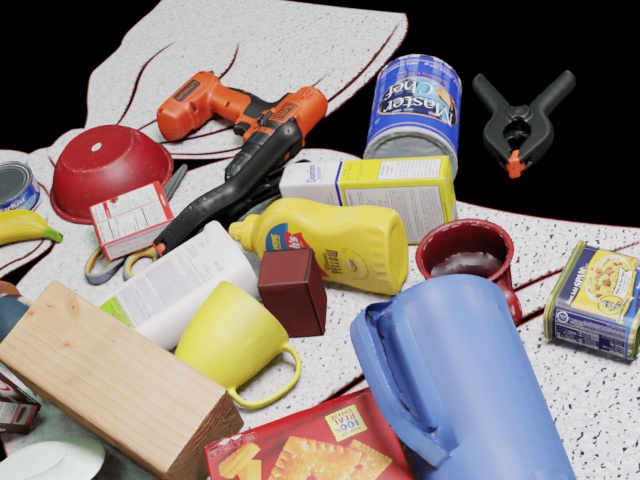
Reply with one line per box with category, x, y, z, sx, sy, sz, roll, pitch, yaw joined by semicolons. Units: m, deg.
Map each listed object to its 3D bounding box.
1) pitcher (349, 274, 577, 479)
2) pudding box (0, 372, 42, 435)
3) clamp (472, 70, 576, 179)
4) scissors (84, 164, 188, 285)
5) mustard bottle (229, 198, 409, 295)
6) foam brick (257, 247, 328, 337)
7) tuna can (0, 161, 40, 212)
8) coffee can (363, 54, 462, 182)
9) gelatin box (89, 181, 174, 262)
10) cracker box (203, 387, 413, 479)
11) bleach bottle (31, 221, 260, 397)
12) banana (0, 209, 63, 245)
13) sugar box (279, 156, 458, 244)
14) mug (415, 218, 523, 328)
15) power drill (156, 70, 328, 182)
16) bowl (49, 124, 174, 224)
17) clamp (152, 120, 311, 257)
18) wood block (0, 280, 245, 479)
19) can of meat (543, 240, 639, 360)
pitcher;0.121;0.152;0.875;0.149;0.145;0.243;-15;45;-3
pudding box;-0.346;0.150;1.055;0.114;0.089;0.039;29;97;36
clamp;0.238;-0.139;1.219;0.120;0.039;0.171;-11;46;14
scissors;-0.188;-0.014;1.235;0.096;0.016;0.201;22;55;32
mustard bottle;-0.007;0.002;1.102;0.192;0.096;0.058;8;47;25
foam brick;-0.026;0.053;1.068;0.051;0.078;0.053;-6;42;12
tuna can;-0.394;-0.059;1.331;0.086;0.034;0.086;-9;43;8
coffee can;0.106;-0.127;1.198;0.103;0.103;0.140;-3;43;14
gelatin box;-0.212;-0.021;1.213;0.089;0.030;0.073;-22;45;-7
cracker box;0.005;0.238;0.867;0.164;0.072;0.214;-19;43;-2
bleach bottle;-0.190;0.081;1.102;0.250;0.068;0.103;-30;43;-11
banana;-0.406;0.009;1.261;0.197;0.037;0.070;-24;41;-8
sugar box;0.053;-0.039;1.130;0.176;0.093;0.048;1;43;17
mug;0.150;0.045;1.018;0.093;0.081;0.117;-35;45;-19
power drill;-0.108;-0.138;1.311;0.188;0.057;0.184;20;50;29
bowl;-0.265;-0.093;1.313;0.162;0.055;0.162;-9;42;8
clamp;-0.090;-0.045;1.184;0.210;0.164;0.036;-38;76;5
wood block;-0.182;0.136;0.975;0.206;0.091;0.090;29;69;21
can of meat;0.266;0.056;0.990;0.084;0.057;0.102;16;52;28
